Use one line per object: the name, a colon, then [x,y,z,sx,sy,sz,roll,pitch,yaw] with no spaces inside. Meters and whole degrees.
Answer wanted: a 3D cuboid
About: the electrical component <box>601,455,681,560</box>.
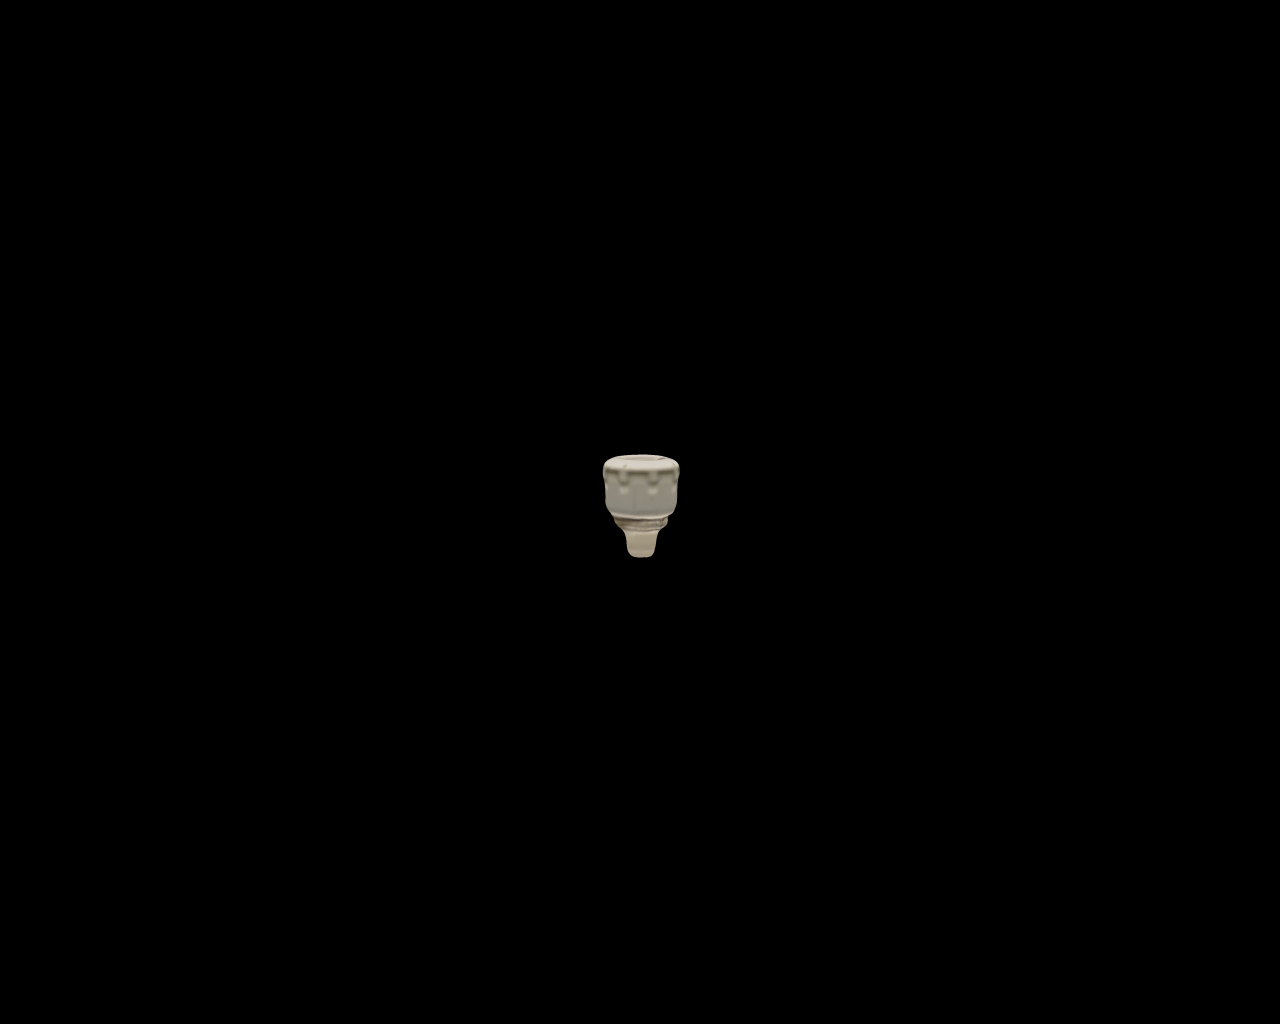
electrical component: [0.001,-0.003,0.650,0.048,0.062,0.048,0,9,0]
